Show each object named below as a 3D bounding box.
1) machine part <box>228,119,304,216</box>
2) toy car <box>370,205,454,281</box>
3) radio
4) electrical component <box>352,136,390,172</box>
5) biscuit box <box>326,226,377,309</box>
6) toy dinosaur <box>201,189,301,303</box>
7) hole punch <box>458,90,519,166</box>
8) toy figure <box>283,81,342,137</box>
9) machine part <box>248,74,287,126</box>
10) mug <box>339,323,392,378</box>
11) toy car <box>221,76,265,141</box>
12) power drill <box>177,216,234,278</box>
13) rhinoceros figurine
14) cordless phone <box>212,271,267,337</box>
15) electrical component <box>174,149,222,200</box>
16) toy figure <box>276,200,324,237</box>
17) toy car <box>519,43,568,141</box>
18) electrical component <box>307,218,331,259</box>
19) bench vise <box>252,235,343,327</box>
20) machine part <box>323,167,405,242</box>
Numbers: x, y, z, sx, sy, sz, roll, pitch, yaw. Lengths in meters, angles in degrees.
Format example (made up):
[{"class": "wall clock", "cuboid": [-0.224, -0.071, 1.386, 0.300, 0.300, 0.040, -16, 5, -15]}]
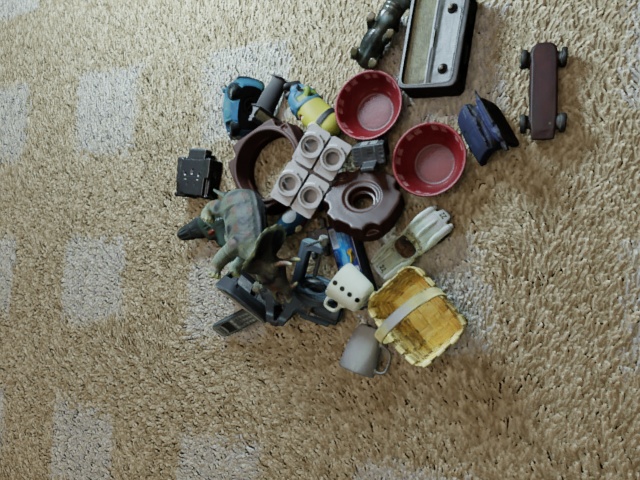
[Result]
[{"class": "machine part", "cuboid": [-0.114, -0.177, 1.319, 0.201, 0.087, 0.201, -30, 72, 22]}, {"class": "toy car", "cuboid": [0.199, 0.008, 1.165, 0.201, 0.056, 0.073, -43, 69, 18]}, {"class": "radio", "cuboid": [0.256, -0.426, 1.158, 0.131, 0.073, 0.229, 9, 91, 27]}, {"class": "electrical component", "cuboid": [0.109, -0.189, 1.185, 0.075, 0.119, 0.047, -5, 112, 21]}, {"class": "biscuit box", "cuboid": [0.076, 0.057, 1.220, 0.059, 0.062, 0.202, -21, 77, 24]}, {"class": "toy dinosaur", "cuboid": [-0.169, -0.037, 1.210, 0.192, 0.131, 0.405, -38, 51, 21]}, {"class": "hole punch", "cuboid": [0.329, -0.218, 1.089, 0.092, 0.115, 0.142, -29, 74, 30]}, {"class": "toy figure", "cuboid": [-0.017, -0.309, 1.284, 0.089, 0.082, 0.180, -39, 68, 15]}, {"class": "machine part", "cuboid": [-0.124, -0.345, 1.348, 0.039, 0.084, 0.139, 22, 88, 52]}, {"class": "mug", "cuboid": [0.106, 0.243, 1.183, 0.110, 0.080, 0.107, 14, 84, 32]}, {"class": "toy car", "cuboid": [-0.204, -0.335, 1.375, 0.103, 0.109, 0.161, 23, 109, 48]}, {"class": "power drill", "cuboid": [-0.253, 0.016, 1.385, 0.232, 0.086, 0.207, -29, 67, 19]}, {"class": "rhinoceros figurine", "cuboid": [0.143, -0.470, 1.205, 0.073, 0.112, 0.190, 35, 115, 7]}, {"class": "cordless phone", "cuboid": [-0.223, 0.167, 1.328, 0.184, 0.146, 0.089, -32, 28, 30]}, {"class": "electrical component", "cuboid": [-0.326, -0.176, 1.441, 0.115, 0.058, 0.134, 5, 89, 25]}, {"class": "toy figure", "cuboid": [-0.037, -0.064, 1.288, 0.154, 0.058, 0.064, -36, 84, 19]}, {"class": "toy car", "cuboid": [0.443, -0.293, 1.067, 0.089, 0.053, 0.202, 1, 83, 16]}, {"class": "electrical component", "cuboid": [-0.003, -0.004, 1.286, 0.063, 0.021, 0.094, -12, 81, 26]}, {"class": "bench vise", "cuboid": [-0.040, 0.091, 1.233, 0.224, 0.129, 0.240, 23, 114, 18]}, {"class": "machine part", "cuboid": [0.096, -0.082, 1.184, 0.179, 0.056, 0.179, -6, 58, 10]}]
